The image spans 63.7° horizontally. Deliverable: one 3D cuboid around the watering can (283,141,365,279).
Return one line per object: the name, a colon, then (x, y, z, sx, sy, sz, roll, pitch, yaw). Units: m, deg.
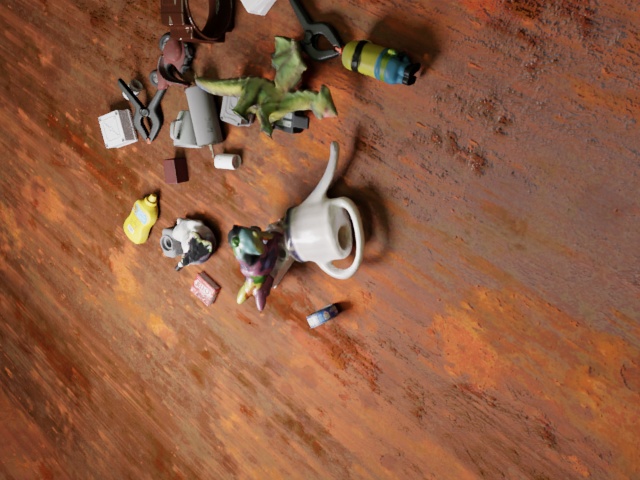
watering can: (0.004, -0.067, 1.329, 0.223, 0.105, 0.347, -9, 94, 34)

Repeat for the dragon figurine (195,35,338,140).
dragon figurine: (-0.131, -0.402, 1.305, 0.414, 0.122, 0.241, 38, 98, 19)

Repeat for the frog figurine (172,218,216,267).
frog figurine: (-0.396, -0.003, 1.618, 0.162, 0.123, 0.135, -131, 39, -56)
